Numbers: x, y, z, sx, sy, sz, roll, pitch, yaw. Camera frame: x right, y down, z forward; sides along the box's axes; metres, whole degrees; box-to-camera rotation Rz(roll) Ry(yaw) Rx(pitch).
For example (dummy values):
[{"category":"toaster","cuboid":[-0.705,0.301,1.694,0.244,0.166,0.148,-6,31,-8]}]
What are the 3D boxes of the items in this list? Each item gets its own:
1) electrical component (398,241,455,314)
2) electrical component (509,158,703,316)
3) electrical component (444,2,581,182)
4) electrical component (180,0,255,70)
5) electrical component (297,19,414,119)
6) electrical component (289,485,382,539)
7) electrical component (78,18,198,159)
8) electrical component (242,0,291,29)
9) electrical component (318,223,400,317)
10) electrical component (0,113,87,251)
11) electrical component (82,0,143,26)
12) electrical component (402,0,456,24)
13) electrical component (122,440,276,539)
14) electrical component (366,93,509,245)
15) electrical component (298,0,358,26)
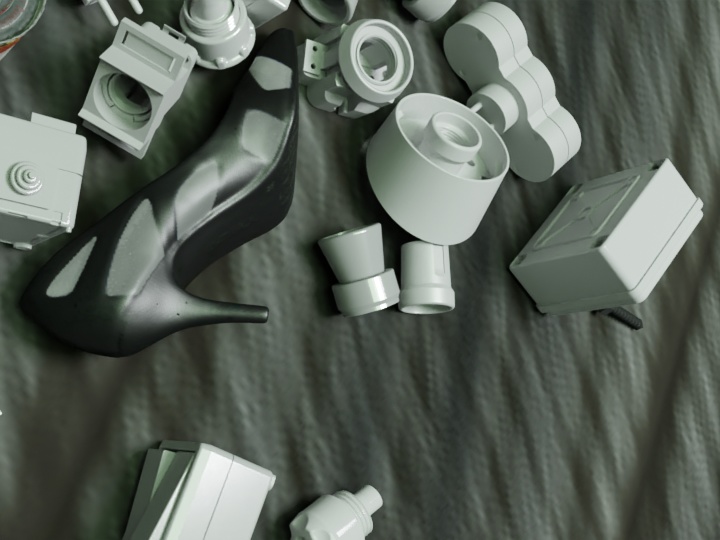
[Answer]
[{"category":"electrical component","cuboid":[0.047,0.005,0.768,0.040,0.040,0.046,8,74,-33]},{"category":"electrical component","cuboid":[0.188,-0.023,0.823,0.056,0.109,0.108,50,61,-15]},{"category":"electrical component","cuboid":[0.106,-0.126,0.814,0.074,0.052,0.138,-41,106,-30]},{"category":"electrical component","cuboid":[-0.093,-0.160,0.677,0.048,0.062,0.048,0,69,1]},{"category":"electrical component","cuboid":[0.000,-0.140,0.743,0.078,0.057,0.058,12,78,-32]},{"category":"electrical component","cuboid":[-0.012,0.166,0.707,0.062,0.043,0.043,-33,102,-33]},{"category":"electrical component","cuboid":[-0.131,-0.113,0.645,0.042,0.081,0.063,30,39,-6]},{"category":"electrical component","cuboid":[-0.077,-0.217,0.707,0.076,0.047,0.083,28,70,-28]},{"category":"electrical component","cuboid":[0.000,0.000,0.734,0.045,0.045,0.055,-19,95,-34]},{"category":"electrical component","cuboid":[-0.190,-0.052,0.583,0.062,0.096,0.061,14,76,-32]},{"category":"electrical component","cuboid":[-0.159,-0.185,0.649,0.083,0.047,0.075,-36,104,-31]},{"category":"electrical component","cuboid":[0.042,-0.214,0.787,0.055,0.045,0.045,35,67,-26]},{"category":"electrical component","cuboid":[-0.104,0.152,0.637,0.061,0.062,0.096,30,69,-27]},{"category":"electrical component","cuboid":[0.055,-0.075,0.765,0.099,0.064,0.099,18,42,-17]},{"category":"electrical component","cuboid":[-0.011,-0.209,0.754,0.044,0.044,0.065,42,59,-22]}]
